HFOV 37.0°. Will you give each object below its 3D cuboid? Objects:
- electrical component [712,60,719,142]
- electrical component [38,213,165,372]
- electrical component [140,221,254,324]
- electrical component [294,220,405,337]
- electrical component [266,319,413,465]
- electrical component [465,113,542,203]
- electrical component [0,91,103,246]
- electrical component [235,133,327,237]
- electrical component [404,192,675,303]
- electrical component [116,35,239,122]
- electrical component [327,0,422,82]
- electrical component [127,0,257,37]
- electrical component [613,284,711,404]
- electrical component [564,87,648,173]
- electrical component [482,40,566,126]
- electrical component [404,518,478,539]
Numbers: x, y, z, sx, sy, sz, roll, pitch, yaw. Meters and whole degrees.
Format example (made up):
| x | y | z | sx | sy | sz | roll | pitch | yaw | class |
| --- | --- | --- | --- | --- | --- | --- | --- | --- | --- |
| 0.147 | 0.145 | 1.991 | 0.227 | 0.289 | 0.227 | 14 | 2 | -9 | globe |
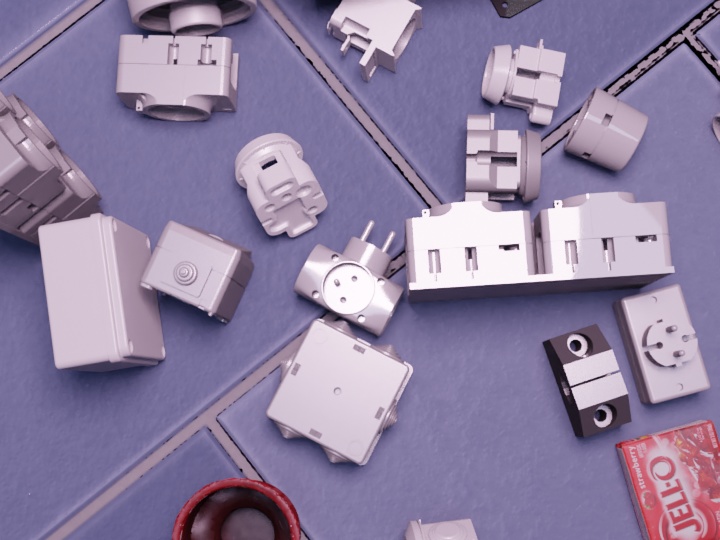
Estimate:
| x | y | z | sx | sy | sz | roll | pitch | yaw | class |
| --- | --- | --- | --- | --- | --- | --- | --- | --- | --- |
| 0.315 | -0.139 | 0.852 | 0.077 | 0.043 | 0.079 | -32 | 83 | -2 | electrical component |
| -0.195 | 0.021 | 0.818 | 0.056 | 0.108 | 0.108 | -10 | 83 | 3 | electrical component |
| -0.122 | -0.002 | 0.824 | 0.062 | 0.096 | 0.061 | 23 | 84 | 5 | electrical component |
| 0.000 | 0.000 | 0.846 | 0.077 | 0.044 | 0.079 | 28 | 85 | 5 | electrical component |
| -0.016 | 0.094 | 0.833 | 0.100 | 0.048 | 0.099 | 27 | 85 | 5 | electrical component |
| 0.112 | -0.082 | 0.846 | 0.057 | 0.058 | 0.078 | 2 | 82 | 5 | electrical component |
| -0.262 | -0.084 | 0.794 | 0.060 | 0.186 | 0.105 | -40 | 83 | -3 | electrical component |
| -0.064 | -0.069 | 0.845 | 0.058 | 0.078 | 0.057 | -28 | 62 | -1 | electrical component |
| 0.128 | -0.015 | 0.813 | 0.186 | 0.105 | 0.060 | -4 | 83 | 2 | electrical component |
| -0.146 | -0.153 | 0.867 | 0.089 | 0.050 | 0.055 | 2 | 83 | 3 | electrical component |
| 0.012 | -0.200 | 0.872 | 0.064 | 0.042 | 0.081 | 30 | 84 | 7 | electrical component |
| -0.133 | -0.218 | 0.849 | 0.108 | 0.108 | 0.060 | -8 | 89 | 1 | electrical component |
| 0.232 | 0.056 | 0.815 | 0.047 | 0.075 | 0.083 | -15 | 83 | 0 | electrical component |
| 0.195 | -0.109 | 0.848 | 0.047 | 0.055 | 0.055 | 26 | 85 | 2 | electrical component |
| 0.129 | -0.153 | 0.860 | 0.055 | 0.048 | 0.066 | 11 | 83 | -4 | electrical component |
| 0.062 | 0.225 | 0.799 | 0.051 | 0.080 | 0.080 | -6 | 83 | -4 | electrical component |
